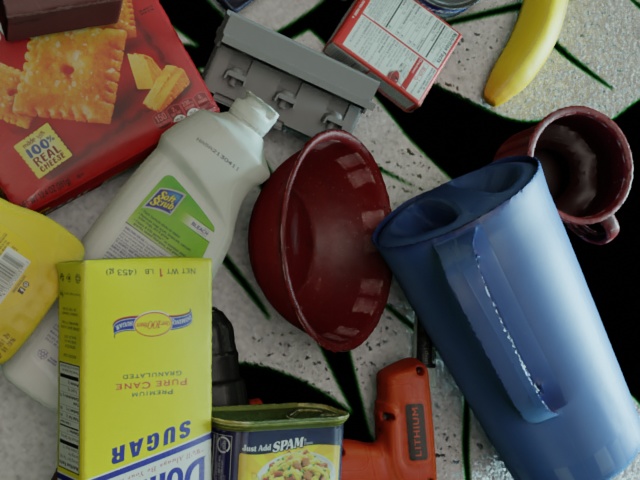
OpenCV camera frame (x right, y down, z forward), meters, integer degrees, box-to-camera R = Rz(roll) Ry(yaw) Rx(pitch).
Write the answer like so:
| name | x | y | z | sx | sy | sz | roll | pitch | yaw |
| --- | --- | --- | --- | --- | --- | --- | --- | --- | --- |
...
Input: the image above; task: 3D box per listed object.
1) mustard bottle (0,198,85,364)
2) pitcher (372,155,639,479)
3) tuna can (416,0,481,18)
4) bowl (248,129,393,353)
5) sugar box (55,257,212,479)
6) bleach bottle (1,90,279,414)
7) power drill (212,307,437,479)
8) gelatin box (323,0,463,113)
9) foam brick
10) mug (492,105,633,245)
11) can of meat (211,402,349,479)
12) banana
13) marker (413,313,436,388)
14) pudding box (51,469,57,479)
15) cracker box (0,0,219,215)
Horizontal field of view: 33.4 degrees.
| name | x | y | z | sx | sy | sz | roll | pitch | yaw |
| --- | --- | --- | --- | --- | --- | --- | --- | --- | --- |
| mustard bottle | -0.248 | -0.013 | 0.654 | 0.191 | 0.058 | 0.096 | 39 | 74 | -18 |
| pitcher | 0.147 | 0.072 | 0.792 | 0.149 | 0.145 | 0.243 | -36 | 106 | -29 |
| tuna can | 0.099 | -0.226 | 0.871 | 0.086 | 0.034 | 0.086 | 1 | 85 | -16 |
| bowl | -0.005 | 0.001 | 0.784 | 0.161 | 0.055 | 0.162 | 4 | 85 | -59 |
| sugar box | -0.115 | 0.099 | 0.668 | 0.093 | 0.048 | 0.176 | -1 | 89 | -36 |
| bleach bottle | -0.108 | 0.010 | 0.737 | 0.102 | 0.068 | 0.251 | 37 | 91 | -17 |
| power drill | -0.012 | 0.134 | 0.795 | 0.187 | 0.057 | 0.184 | -5 | 90 | -14 |
| gelatin box | 0.058 | -0.157 | 0.855 | 0.089 | 0.030 | 0.073 | 34 | 75 | -11 |
| foam brick | -0.173 | -0.168 | 0.699 | 0.078 | 0.053 | 0.051 | -13 | 88 | -17 |
| mug | 0.197 | -0.045 | 0.859 | 0.093 | 0.082 | 0.117 | -42 | 97 | -16 |
| can of meat | -0.033 | 0.157 | 0.720 | 0.101 | 0.058 | 0.084 | 2 | 91 | -32 |
| banana | 0.175 | -0.206 | 0.894 | 0.070 | 0.037 | 0.198 | 1 | 81 | 13 |
| marker | 0.084 | 0.056 | 0.849 | 0.020 | 0.020 | 0.121 | 4 | 84 | -17 |
| pudding box | -0.143 | 0.187 | 0.725 | 0.089 | 0.039 | 0.113 | 19 | 107 | -34 |
| cracker box | -0.194 | -0.141 | 0.755 | 0.164 | 0.072 | 0.213 | -30 | 94 | -17 |
